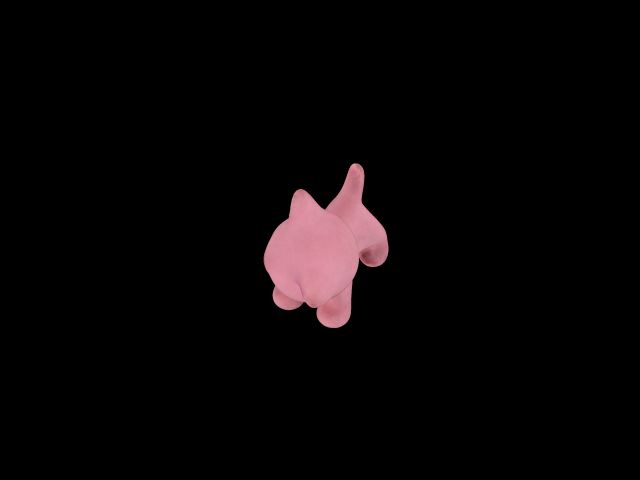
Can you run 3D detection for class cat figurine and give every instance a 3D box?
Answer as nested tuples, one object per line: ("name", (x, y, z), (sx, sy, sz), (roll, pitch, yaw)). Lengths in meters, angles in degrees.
("cat figurine", (0.004, 0.001, 0.400), (0.067, 0.118, 0.128), (21, 56, 16))
